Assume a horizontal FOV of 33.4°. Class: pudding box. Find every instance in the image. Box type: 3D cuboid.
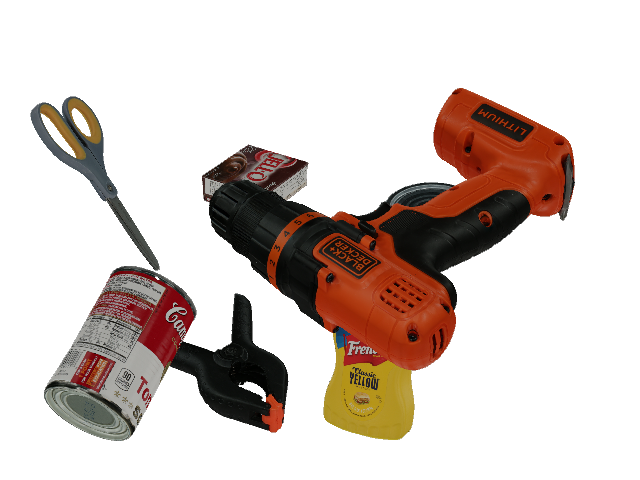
[{"bbox_3d":[-0.080,-0.074,1.327,0.090,0.039,0.113,17,35,23],"label":"pudding box"}]

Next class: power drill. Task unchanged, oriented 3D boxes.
[{"bbox_3d":[0.048,-0.020,0.653,0.187,0.057,0.185,-37,52,-26],"label":"power drill"}]

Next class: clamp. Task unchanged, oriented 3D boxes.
[{"bbox_3d":[-0.076,0.107,0.965,0.120,0.039,0.172,-32,48,-30],"label":"clamp"}]

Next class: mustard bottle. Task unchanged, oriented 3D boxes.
[{"bbox_3d":[0.059,0.111,1.139,0.096,0.192,0.058,12,14,24],"label":"mustard bottle"}]

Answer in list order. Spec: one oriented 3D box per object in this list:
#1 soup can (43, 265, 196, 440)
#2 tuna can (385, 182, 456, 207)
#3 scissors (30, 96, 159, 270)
[{"bbox_3d":[-0.137,0.077,0.737,0.068,0.102,0.068,17,-35,12],"label":"soup can"},{"bbox_3d":[0.098,-0.017,0.942,0.086,0.034,0.086,-3,33,2],"label":"tuna can"},{"bbox_3d":[-0.218,-0.067,1.093,0.016,0.201,0.096,-26,27,27],"label":"scissors"}]
